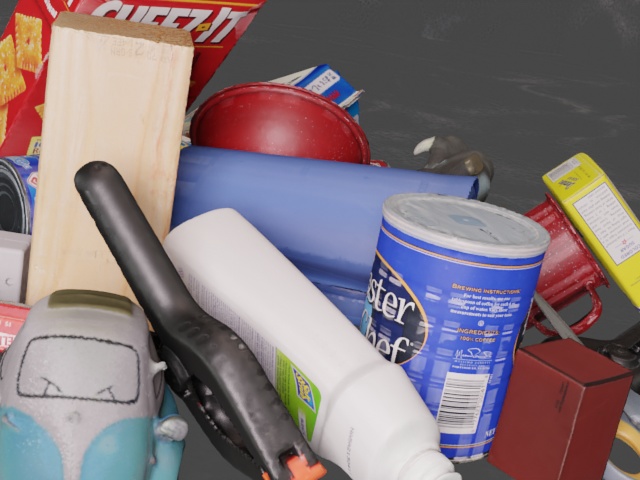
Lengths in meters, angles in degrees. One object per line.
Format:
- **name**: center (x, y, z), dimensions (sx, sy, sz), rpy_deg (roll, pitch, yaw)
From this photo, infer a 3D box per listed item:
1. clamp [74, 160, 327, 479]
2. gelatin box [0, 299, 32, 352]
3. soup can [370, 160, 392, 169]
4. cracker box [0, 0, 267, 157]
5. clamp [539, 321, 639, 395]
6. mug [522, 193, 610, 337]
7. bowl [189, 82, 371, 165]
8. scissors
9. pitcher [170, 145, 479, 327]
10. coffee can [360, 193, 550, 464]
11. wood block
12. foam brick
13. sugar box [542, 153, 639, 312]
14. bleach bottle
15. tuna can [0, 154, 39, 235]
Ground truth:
- **clamp**: center (-0.072, 0.057, 0.589), dimensions (0.036, 0.164, 0.210), rpy_deg (-30, 44, -23)
- **gelatin box**: center (-0.197, 0.052, 0.649), dimensions (0.073, 0.030, 0.089), rpy_deg (11, -5, 2)
- **soup can**: center (0.017, -0.050, 1.083), dimensions (0.102, 0.068, 0.069), rpy_deg (1, 20, -28)
- **cracker box**: center (-0.163, -0.146, 0.845), dimensions (0.163, 0.214, 0.072), rpy_deg (-9, 64, -42)
- **clamp**: center (0.224, 0.100, 0.773), dimensions (0.171, 0.039, 0.120), rpy_deg (-8, 24, -28)
- **mug**: center (0.182, 0.030, 0.871), dimensions (0.093, 0.081, 0.117), rpy_deg (42, 17, -56)
- **bowl**: center (-0.039, -0.061, 0.924), dimensions (0.162, 0.162, 0.055), rpy_deg (10, 54, 0)
- **scissors**: center (0.178, 0.100, 0.711), dimensions (0.096, 0.016, 0.202), rpy_deg (-12, 40, -35)
- **pitcher**: center (-0.005, 0.001, 0.819), dimensions (0.243, 0.145, 0.149), rpy_deg (10, -17, 13)
- **coffee can**: center (0.076, 0.052, 0.664), dimensions (0.103, 0.140, 0.103), rpy_deg (10, 17, -3)
- **wood block**: center (-0.144, -0.042, 0.722), dimensions (0.090, 0.206, 0.091), rpy_deg (7, 17, -12)
- **foam brick**: center (0.143, 0.106, 0.638), dimensions (0.051, 0.078, 0.053), rpy_deg (-4, 24, -42)
- **sugar box**: center (0.257, 0.014, 0.887), dimensions (0.176, 0.048, 0.093), rpy_deg (54, 11, -12)
- **bleach bottle**: center (-0.007, 0.079, 0.636), dimensions (0.068, 0.102, 0.251), rpy_deg (-25, 42, -24)
- **tuna can**: center (-0.229, -0.022, 0.819), dimensions (0.033, 0.086, 0.086), rpy_deg (-8, 25, -42)
